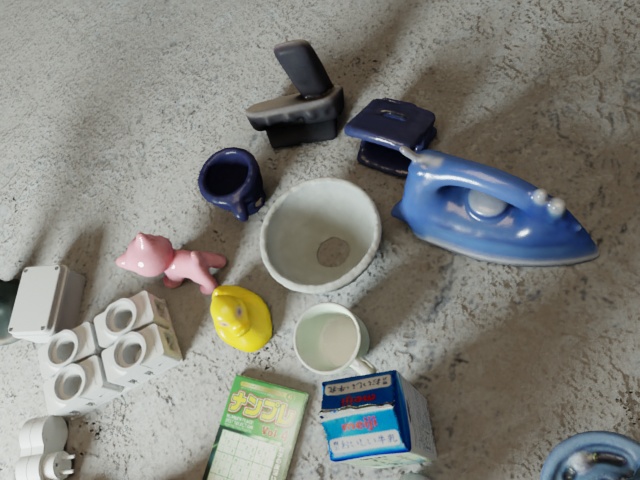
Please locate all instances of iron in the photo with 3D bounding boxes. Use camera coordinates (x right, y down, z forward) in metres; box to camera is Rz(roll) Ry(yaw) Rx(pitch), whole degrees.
[{"bbox_3d":[0.212,-0.048,0.695,0.257,0.142,0.119,19,75,25],"label":"iron"}]

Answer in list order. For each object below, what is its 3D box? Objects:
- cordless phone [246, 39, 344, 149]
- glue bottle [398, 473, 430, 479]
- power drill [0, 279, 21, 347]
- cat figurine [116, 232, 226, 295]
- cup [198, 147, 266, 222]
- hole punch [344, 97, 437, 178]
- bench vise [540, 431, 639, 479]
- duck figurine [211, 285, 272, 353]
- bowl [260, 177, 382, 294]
[{"bbox_3d":[-0.050,-0.222,0.832,0.147,0.185,0.094,-11,64,14],"label":"cordless phone"},{"bbox_3d":[0.085,0.275,0.576,0.037,0.173,0.078,8,70,21],"label":"glue bottle"},{"bbox_3d":[-0.530,0.086,0.841,0.075,0.209,0.229,-18,63,10],"label":"power drill"},{"bbox_3d":[-0.216,0.026,0.816,0.127,0.118,0.067,3,68,20],"label":"cat figurine"},{"bbox_3d":[-0.114,-0.065,0.836,0.091,0.095,0.117,-26,62,6],"label":"cup"},{"bbox_3d":[0.100,-0.157,0.808,0.108,0.091,0.101,21,75,25],"label":"hole punch"},{"bbox_3d":[0.289,0.211,0.511,0.207,0.220,0.121,-37,61,0],"label":"bench vise"},{"bbox_3d":[-0.118,0.098,0.771,0.077,0.086,0.104,-40,61,-2],"label":"duck figurine"},{"bbox_3d":[0.007,0.003,0.778,0.167,0.075,0.167,-7,65,15],"label":"bowl"}]
